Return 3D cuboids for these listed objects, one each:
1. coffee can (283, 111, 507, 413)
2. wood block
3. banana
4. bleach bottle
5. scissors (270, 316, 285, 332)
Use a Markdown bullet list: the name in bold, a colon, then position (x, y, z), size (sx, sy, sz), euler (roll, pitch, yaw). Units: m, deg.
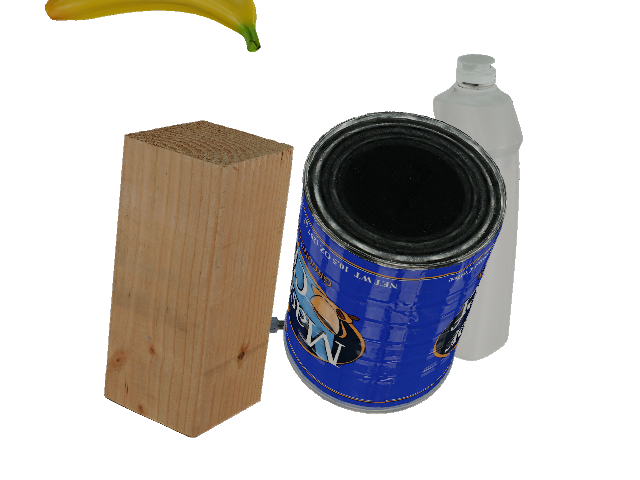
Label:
- **coffee can**: position (0.035, 0.015, 0.580), size (0.102, 0.103, 0.140), euler (0, -38, -7)
- **wood block**: position (-0.091, 0.025, 0.787), size (0.090, 0.206, 0.090), euler (19, 21, 28)
- **banana**: position (-0.135, -0.204, 0.904), size (0.198, 0.069, 0.037), euler (10, -42, 16)
- **bleach bottle**: position (0.115, -0.030, 0.882), size (0.103, 0.251, 0.067), euler (23, 34, 39)
- **scissors**: position (-0.065, 0.093, 1.100), size (0.202, 0.016, 0.096), euler (6, 18, 9)
